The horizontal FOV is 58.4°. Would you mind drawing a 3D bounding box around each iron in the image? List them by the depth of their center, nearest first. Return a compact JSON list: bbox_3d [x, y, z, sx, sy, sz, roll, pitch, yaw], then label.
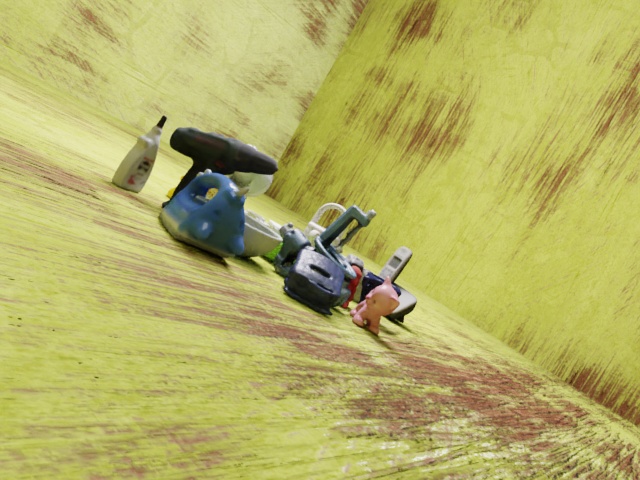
[{"bbox_3d":[-0.214,-0.069,1.068,0.119,0.141,0.257,27,5,-39],"label":"iron"}]

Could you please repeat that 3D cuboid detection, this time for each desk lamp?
[{"bbox_3d":[-0.209,-0.137,1.443,0.118,0.213,0.203,30,4,2],"label":"desk lamp"}]

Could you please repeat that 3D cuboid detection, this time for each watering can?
[{"bbox_3d":[0.006,-0.009,1.535,0.101,0.194,0.173,30,4,-4],"label":"watering can"}]

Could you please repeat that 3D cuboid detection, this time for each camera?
[{"bbox_3d":[0.084,0.093,1.508,0.143,0.101,0.136,29,4,-9],"label":"camera"}]

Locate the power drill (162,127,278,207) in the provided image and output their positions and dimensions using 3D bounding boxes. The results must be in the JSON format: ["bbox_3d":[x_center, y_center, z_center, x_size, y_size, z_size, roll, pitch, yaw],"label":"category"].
[{"bbox_3d":[-0.232,-0.130,1.221,0.229,0.208,0.075,30,4,-2],"label":"power drill"}]

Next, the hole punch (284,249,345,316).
[{"bbox_3d":[-0.007,0.078,1.095,0.109,0.091,0.101,30,4,-8],"label":"hole punch"}]

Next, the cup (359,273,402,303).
[{"bbox_3d":[0.120,0.133,1.317,0.118,0.095,0.091,26,6,-46],"label":"cup"}]

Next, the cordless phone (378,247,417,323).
[{"bbox_3d":[0.209,0.114,1.535,0.094,0.185,0.147,26,6,-46],"label":"cordless phone"}]

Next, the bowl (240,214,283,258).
[{"bbox_3d":[-0.166,-0.011,1.184,0.167,0.075,0.167,30,4,-2],"label":"bowl"}]

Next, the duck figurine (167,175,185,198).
[{"bbox_3d":[-0.327,-0.132,1.440,0.077,0.086,0.105,31,4,17],"label":"duck figurine"}]

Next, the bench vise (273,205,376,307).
[{"bbox_3d":[0.010,0.004,1.211,0.207,0.219,0.121,30,4,5],"label":"bench vise"}]

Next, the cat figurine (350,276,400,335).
[{"bbox_3d":[0.121,0.130,1.189,0.067,0.118,0.128,30,4,-6],"label":"cat figurine"}]

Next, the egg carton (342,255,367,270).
[{"bbox_3d":[0.086,0.099,1.680,0.150,0.069,0.107,30,4,6],"label":"egg carton"}]

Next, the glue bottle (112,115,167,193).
[{"bbox_3d":[-0.364,-0.184,1.192,0.037,0.173,0.078,31,4,14],"label":"glue bottle"}]

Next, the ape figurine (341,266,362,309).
[{"bbox_3d":[0.062,0.102,1.301,0.075,0.092,0.078,33,5,41],"label":"ape figurine"}]
